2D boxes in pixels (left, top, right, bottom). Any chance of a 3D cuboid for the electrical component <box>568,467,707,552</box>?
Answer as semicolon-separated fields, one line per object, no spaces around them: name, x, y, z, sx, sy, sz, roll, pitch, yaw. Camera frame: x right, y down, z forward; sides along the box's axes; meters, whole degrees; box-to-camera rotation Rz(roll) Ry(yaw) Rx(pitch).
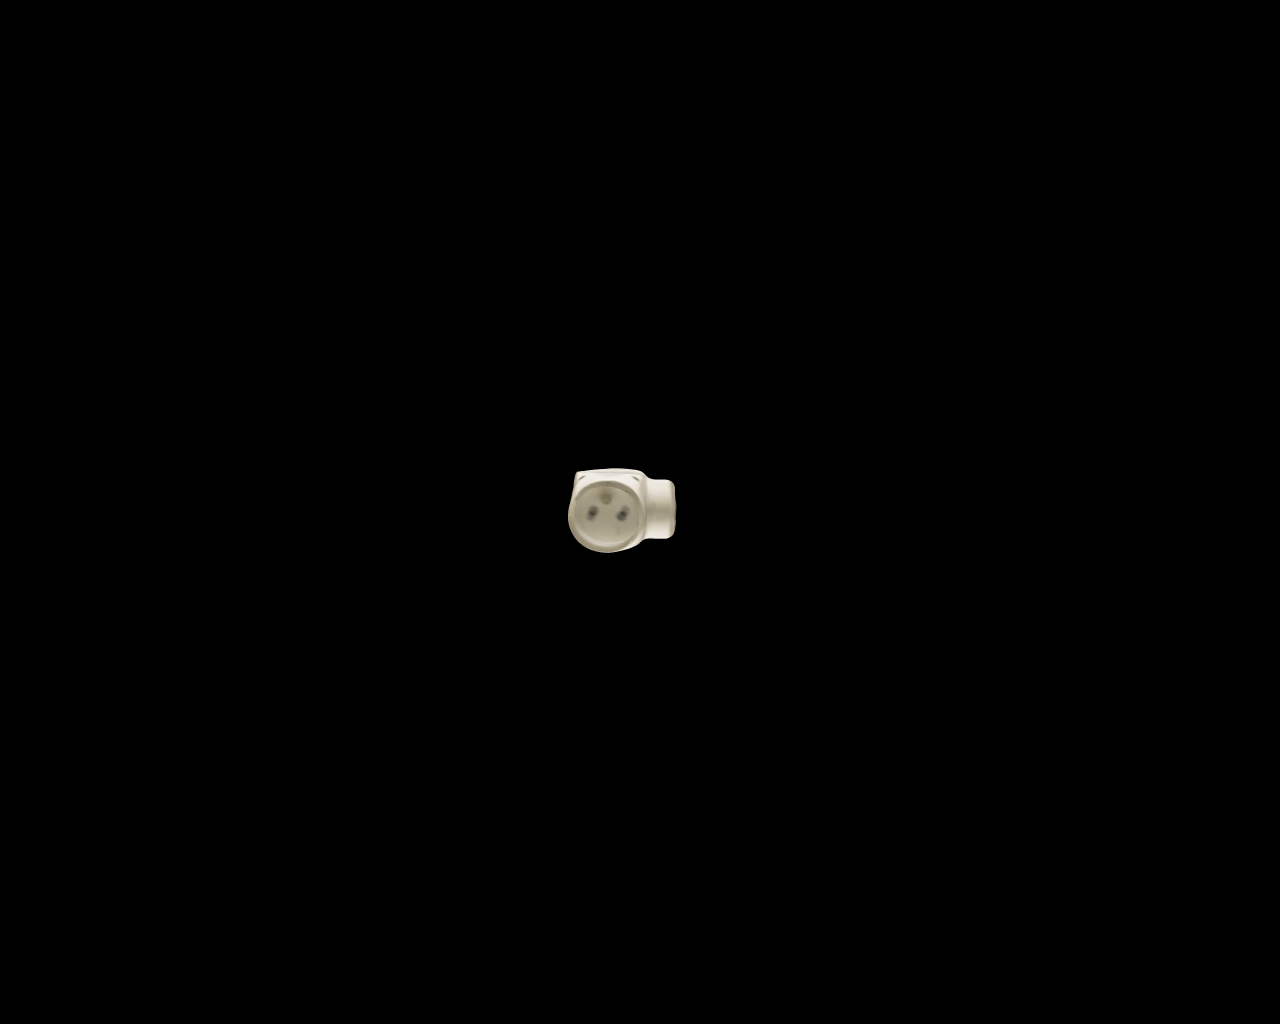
electrical component;0.001;-0.003;0.650;0.079;0.043;0.077;0;7;4
